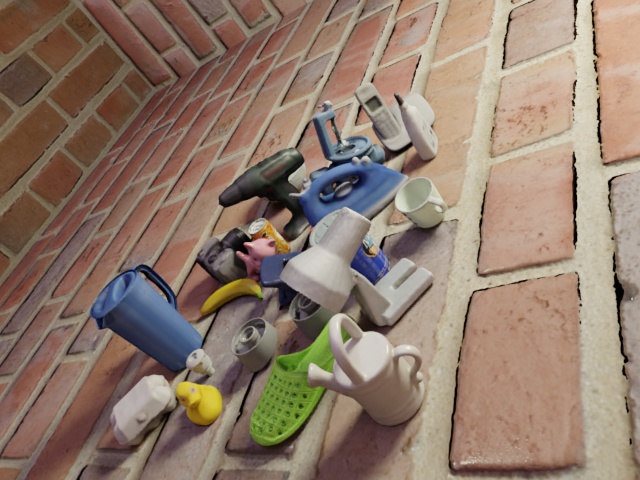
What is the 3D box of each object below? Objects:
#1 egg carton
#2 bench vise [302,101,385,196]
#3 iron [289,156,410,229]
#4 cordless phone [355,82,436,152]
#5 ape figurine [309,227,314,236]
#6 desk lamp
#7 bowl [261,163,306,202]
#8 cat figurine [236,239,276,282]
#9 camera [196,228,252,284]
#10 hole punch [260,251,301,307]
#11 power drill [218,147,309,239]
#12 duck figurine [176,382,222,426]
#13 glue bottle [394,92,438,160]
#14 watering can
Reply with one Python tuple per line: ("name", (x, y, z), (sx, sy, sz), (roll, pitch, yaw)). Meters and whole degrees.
("egg carton", (-0.382, 0.367, 1.235), (0.150, 0.070, 0.107), (-46, 31, -9))
("bench vise", (0.034, -0.206, 1.367), (0.207, 0.220, 0.121), (-50, 32, -15))
("iron", (0.061, -0.116, 1.299), (0.258, 0.142, 0.118), (-34, 32, 11))
("cordless phone", (0.180, -0.322, 1.391), (0.147, 0.185, 0.094), (-37, 31, 5))
("ape figurine", (0.011, 0.004, 1.249), (0.077, 0.092, 0.076), (-22, 36, 28))
("desk lamp", (0.060, 0.058, 1.009), (0.203, 0.214, 0.117), (-45, 31, -8))
("bowl", (-0.099, -0.160, 1.593), (0.167, 0.075, 0.167), (-28, 33, 20))
("cat figurine", (-0.144, 0.039, 1.348), (0.127, 0.118, 0.067), (-8, 44, 42))
("camera", (-0.238, 0.032, 1.475), (0.137, 0.101, 0.142), (-52, 33, -18))
("hole punch", (-0.071, 0.071, 1.254), (0.101, 0.091, 0.108), (-31, 32, 15))
("power drill", (-0.107, -0.105, 1.403), (0.230, 0.209, 0.075), (-46, 32, -10))
("duck figurine", (-0.252, 0.314, 1.145), (0.077, 0.086, 0.104), (-47, 32, -10))
("glue bottle", (0.213, -0.265, 1.295), (0.037, 0.174, 0.078), (-18, 38, 32))
("watering can", (0.062, 0.191, 0.857), (0.173, 0.195, 0.100), (-37, 31, 6))
